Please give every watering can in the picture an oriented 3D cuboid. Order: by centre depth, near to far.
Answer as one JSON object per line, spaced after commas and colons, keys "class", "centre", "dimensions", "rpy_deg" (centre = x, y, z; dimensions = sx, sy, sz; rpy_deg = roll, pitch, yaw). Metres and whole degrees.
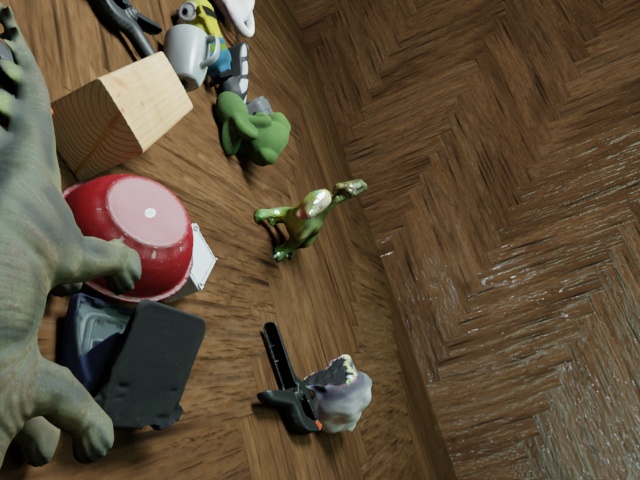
{"class": "watering can", "centre": [-0.255, -0.718, 1.445], "dimensions": [0.220, 0.103, 0.355], "rpy_deg": [49, 24, -53]}

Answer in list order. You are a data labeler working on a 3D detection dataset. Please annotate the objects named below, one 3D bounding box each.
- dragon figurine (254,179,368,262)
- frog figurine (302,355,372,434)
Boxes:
{"class": "dragon figurine", "centre": [0.004, -0.058, 1.158], "dimensions": [0.122, 0.241, 0.411], "rpy_deg": [64, 15, 3]}
{"class": "frog figurine", "centre": [0.048, 0.323, 1.000], "dimensions": [0.140, 0.122, 0.157], "rpy_deg": [-38, 120, -43]}
